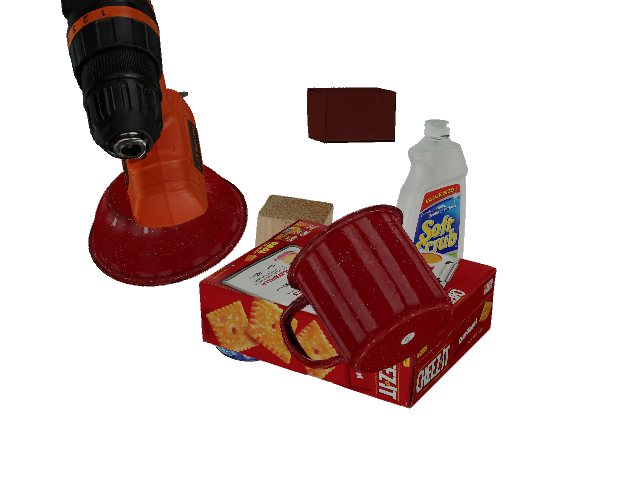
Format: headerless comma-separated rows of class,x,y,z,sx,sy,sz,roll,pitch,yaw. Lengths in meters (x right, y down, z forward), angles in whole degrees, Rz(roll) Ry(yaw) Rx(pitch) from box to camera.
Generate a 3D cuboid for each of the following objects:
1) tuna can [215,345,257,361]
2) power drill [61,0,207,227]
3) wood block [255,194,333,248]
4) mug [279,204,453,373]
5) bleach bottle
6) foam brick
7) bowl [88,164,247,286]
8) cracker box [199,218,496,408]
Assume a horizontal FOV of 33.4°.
tuna can,-0.079,0.095,1.188,0.086,0.034,0.086,0,36,0
power drill,-0.114,-0.088,0.671,0.057,0.184,0.187,-10,-32,-3
wood block,-0.042,0.053,1.443,0.090,0.206,0.090,9,22,6
mug,0.027,0.043,0.724,0.117,0.081,0.093,-33,-24,2
bleach bottle,0.130,-0.025,1.333,0.102,0.251,0.068,-3,17,-17
foam brick,0.031,-0.126,1.068,0.078,0.051,0.053,-3,14,-20
bowl,-0.154,-0.032,1.036,0.162,0.162,0.055,0,-44,13
cracker box,0.025,0.059,0.952,0.214,0.072,0.163,15,29,29
